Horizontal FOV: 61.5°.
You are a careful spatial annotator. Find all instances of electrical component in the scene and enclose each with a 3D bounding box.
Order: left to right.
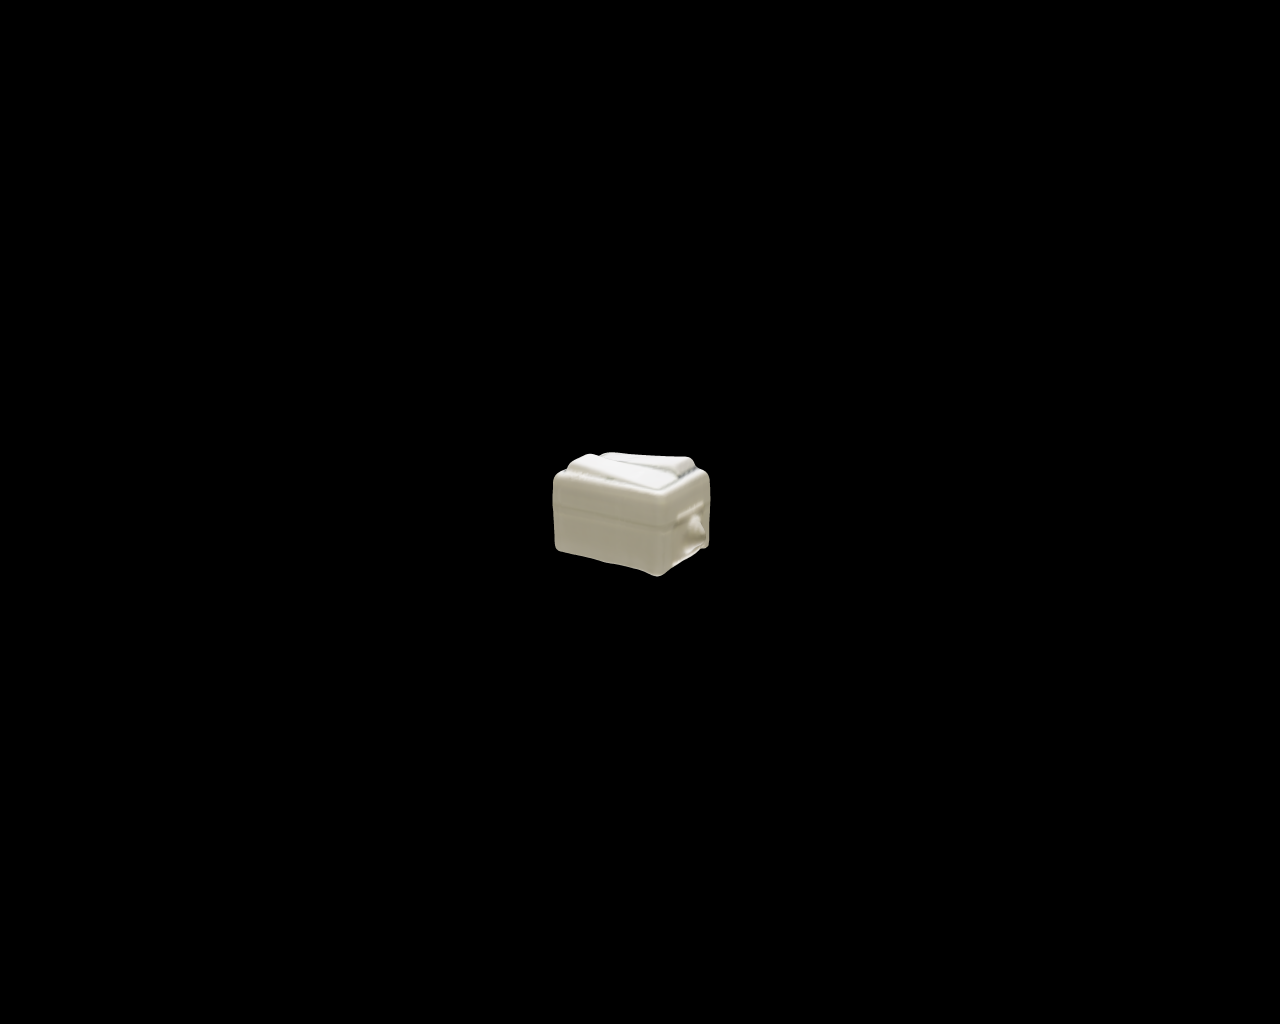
[{"bbox_3d":[0.001,-0.003,0.650,0.096,0.061,0.062,12,23,31],"label":"electrical component"}]
